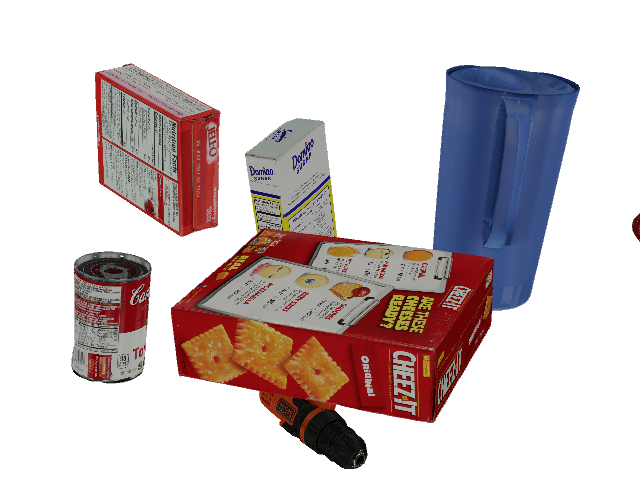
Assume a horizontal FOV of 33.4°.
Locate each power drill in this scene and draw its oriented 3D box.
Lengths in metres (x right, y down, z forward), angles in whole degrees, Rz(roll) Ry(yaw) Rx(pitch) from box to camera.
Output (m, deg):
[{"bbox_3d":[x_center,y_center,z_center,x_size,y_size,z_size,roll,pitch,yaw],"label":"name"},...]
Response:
[{"bbox_3d":[0.014,0.151,1.245,0.057,0.188,0.185,15,10,-43],"label":"power drill"}]

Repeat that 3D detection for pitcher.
[{"bbox_3d":[0.180,-0.052,1.096,0.148,0.243,0.145,-13,27,-40],"label":"pitcher"}]

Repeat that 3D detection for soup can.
[{"bbox_3d":[-0.190,0.069,0.963,0.068,0.102,0.068,6,19,-2],"label":"soup can"}]

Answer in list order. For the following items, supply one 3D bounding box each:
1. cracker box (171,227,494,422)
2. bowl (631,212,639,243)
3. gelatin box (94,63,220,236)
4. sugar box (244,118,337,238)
[{"bbox_3d":[0.014,0.062,0.853,0.214,0.072,0.164,8,26,23],"label":"cracker box"},{"bbox_3d":[0.415,0.015,1.146,0.162,0.055,0.162,-1,26,0],"label":"bowl"},{"bbox_3d":[-0.094,-0.053,0.618,0.030,0.073,0.089,-22,39,-38],"label":"gelatin box"},{"bbox_3d":[-0.026,-0.028,1.096,0.048,0.176,0.093,10,34,30],"label":"sugar box"}]
